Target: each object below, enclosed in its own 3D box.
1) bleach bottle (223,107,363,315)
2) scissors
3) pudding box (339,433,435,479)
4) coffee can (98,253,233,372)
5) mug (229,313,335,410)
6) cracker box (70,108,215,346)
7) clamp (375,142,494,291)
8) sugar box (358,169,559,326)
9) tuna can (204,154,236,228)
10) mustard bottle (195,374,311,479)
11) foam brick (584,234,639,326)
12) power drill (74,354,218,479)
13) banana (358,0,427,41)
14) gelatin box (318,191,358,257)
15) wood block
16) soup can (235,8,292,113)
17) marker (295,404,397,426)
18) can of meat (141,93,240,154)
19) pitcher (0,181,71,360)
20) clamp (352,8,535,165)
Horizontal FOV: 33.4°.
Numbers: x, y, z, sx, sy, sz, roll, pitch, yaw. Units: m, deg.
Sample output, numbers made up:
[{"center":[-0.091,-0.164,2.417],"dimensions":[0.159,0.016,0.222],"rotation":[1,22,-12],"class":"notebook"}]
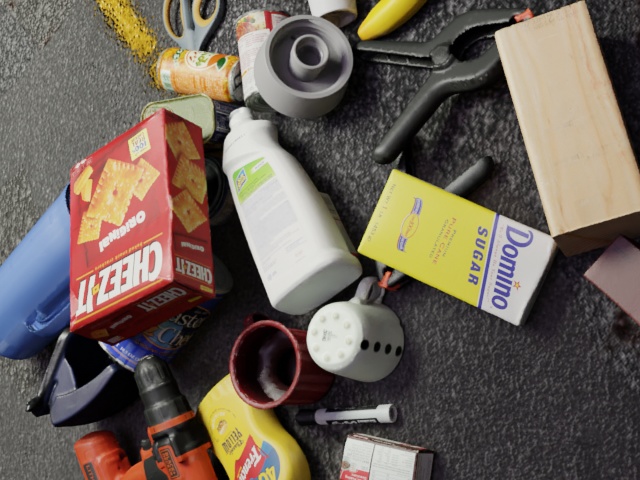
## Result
[{"center":[-0.044,-0.048,1.160],"dimensions":[0.103,0.068,0.251],"rotation":[-36,57,23],"class":"bleach bottle"},{"center":[-0.143,-0.231,1.325],"dimensions":[0.096,0.016,0.202],"rotation":[-27,72,23],"class":"scissors"},{"center":[0.063,0.260,1.081],"dimensions":[0.090,0.039,0.113],"rotation":[6,86,35],"class":"pudding box"},{"center":[-0.183,0.074,1.242],"dimensions":[0.140,0.102,0.103],"rotation":[-51,58,16],"class":"coffee can"},{"center":[-0.043,0.127,1.150],"dimensions":[0.093,0.081,0.117],"rotation":[-46,60,18],"class":"mug"},{"center":[-0.201,-0.014,1.168],"dimensions":[0.164,0.072,0.213],"rotation":[-26,56,32],"class":"cracker box"},{"center":[0.110,-0.027,1.102],"dimensions":[0.120,0.039,0.171],"rotation":[12,88,40],"class":"clamp"},{"center":[0.135,0.007,1.045],"dimensions":[0.176,0.048,0.093],"rotation":[24,95,20],"class":"sugar box"},{"center":[-0.136,-0.059,1.277],"dimensions":[0.086,0.033,0.086],"rotation":[-7,77,33],"class":"tuna can"},{"center":[-0.062,0.242,1.156],"dimensions":[0.096,0.058,0.192],"rotation":[-52,58,27],"class":"mustard bottle"},{"center":[0.288,0.040,0.959],"dimensions":[0.053,0.051,0.078],"rotation":[-51,58,14],"class":"foam brick"},{"center":[-0.203,0.236,1.214],"dimensions":[0.188,0.057,0.184],"rotation":[-27,82,43],"class":"power drill"},{"center":[0.109,-0.298,1.155],"dimensions":[0.070,0.037,0.198],"rotation":[36,102,50],"class":"banana"},{"center":[-0.008,0.002,1.180],"dimensions":[0.073,0.030,0.089],"rotation":[-37,63,24],"class":"gelatin box"},{"center":[0.237,-0.101,0.988],"dimensions":[0.090,0.090,0.206],"rotation":[-18,71,17],"class":"wood block"},{"center":[-0.059,-0.206,1.231],"dimensions":[0.069,0.068,0.102],"rotation":[-16,73,31],"class":"soup can"},{"center":[0.025,0.186,1.131],"dimensions":[0.121,0.020,0.020],"rotation":[-9,77,33],"class":"marker"},{"center":[-0.146,-0.134,1.261],"dimensions":[0.102,0.083,0.057],"rotation":[-6,84,27],"class":"can of meat"},{"center":[-0.329,0.050,1.328],"dimensions":[0.243,0.149,0.145],"rotation":[-42,80,25],"class":"pitcher"},{"center":[0.129,-0.172,1.104],"dimensions":[0.210,0.036,0.164],"rotation":[-18,57,27],"class":"clamp"}]
